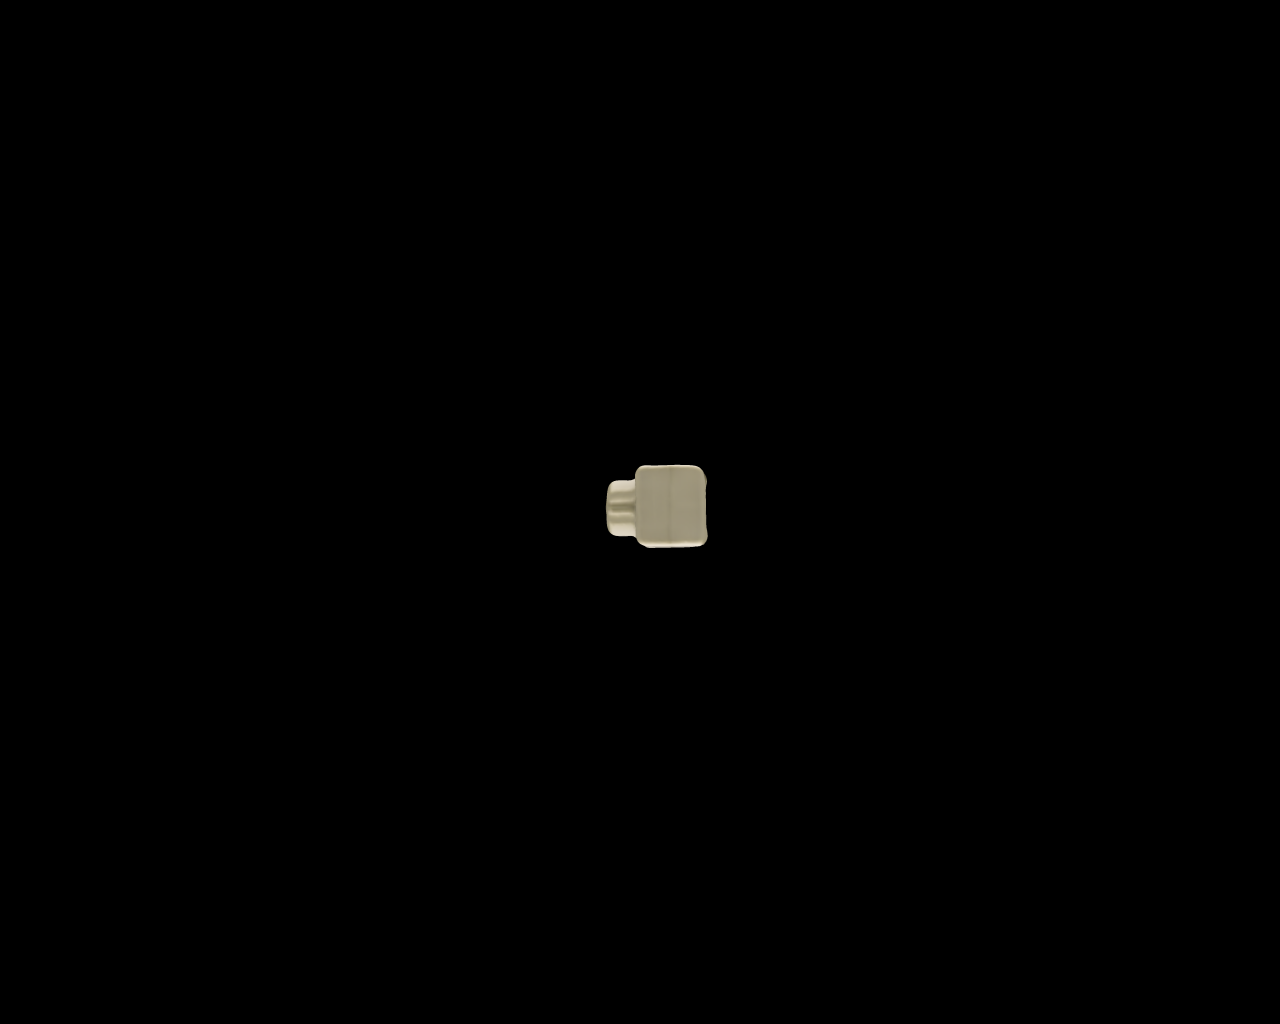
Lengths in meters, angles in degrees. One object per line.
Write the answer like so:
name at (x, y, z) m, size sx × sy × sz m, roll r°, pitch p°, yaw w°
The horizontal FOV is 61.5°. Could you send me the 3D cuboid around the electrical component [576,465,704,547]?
electrical component at (0.001, -0.003, 0.650) m, size 0.077 × 0.047 × 0.065 m, roll 0°, pitch -2°, yaw 4°
